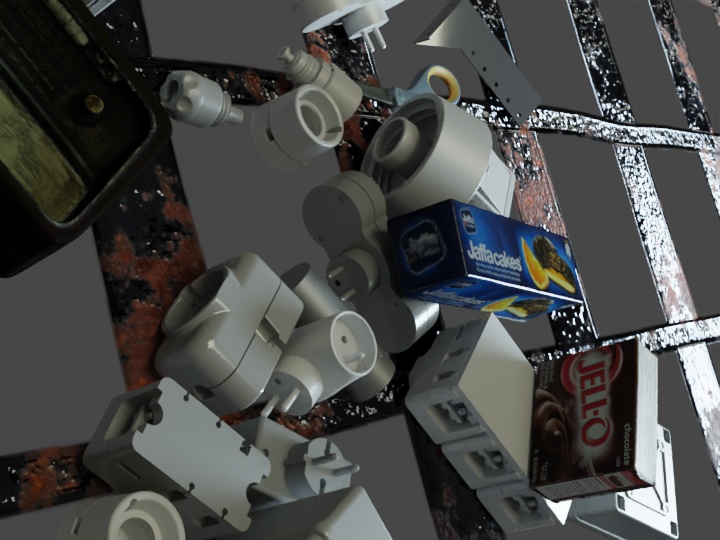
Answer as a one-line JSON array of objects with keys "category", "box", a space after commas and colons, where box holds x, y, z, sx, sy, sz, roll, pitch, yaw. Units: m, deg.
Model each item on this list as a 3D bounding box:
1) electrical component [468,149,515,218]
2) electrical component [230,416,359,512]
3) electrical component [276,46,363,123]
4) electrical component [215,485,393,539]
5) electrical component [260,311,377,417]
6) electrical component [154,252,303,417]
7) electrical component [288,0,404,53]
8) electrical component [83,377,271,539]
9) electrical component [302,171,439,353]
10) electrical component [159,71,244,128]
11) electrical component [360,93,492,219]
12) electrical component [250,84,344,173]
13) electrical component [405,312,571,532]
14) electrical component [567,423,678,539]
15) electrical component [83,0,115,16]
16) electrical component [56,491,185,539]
[{"category": "electrical component", "box": [0.095, -0.073, 0.933, 0.096, 0.061, 0.061, 41, 46, -29]}, {"category": "electrical component", "box": [-0.035, 0.127, 0.675, 0.083, 0.076, 0.047, 35, 49, -35]}, {"category": "electrical component", "box": [-0.033, -0.145, 0.836, 0.078, 0.040, 0.040, 38, 47, -32]}, {"category": "electrical component", "box": [-0.025, 0.193, 0.630, 0.056, 0.109, 0.108, -39, 103, -52]}, {"category": "electrical component", "box": [-0.038, 0.068, 0.699, 0.044, 0.077, 0.079, 54, 41, -16]}, {"category": "electrical component", "box": [-0.085, 0.037, 0.678, 0.059, 0.054, 0.095, 48, 43, -23]}, {"category": "electrical component", "box": [0.000, -0.217, 0.899, 0.138, 0.052, 0.073, -30, 96, -51]}, {"category": "electrical component", "box": [-0.106, 0.111, 0.616, 0.089, 0.056, 0.050, 45, 44, -26]}, {"category": "electrical component", "box": [0.000, 0.000, 0.795, 0.074, 0.052, 0.138, -36, 101, -51]}, {"category": "electrical component", "box": [-0.106, -0.114, 0.741, 0.061, 0.035, 0.035, 16, 61, -47]}, {"category": "electrical component", "box": [0.044, -0.089, 0.850, 0.060, 0.108, 0.108, 31, 51, -29]}, {"category": "electrical component", "box": [-0.046, -0.106, 0.797, 0.055, 0.047, 0.055, 24, 55, -41]}, {"category": "electrical component", "box": [0.108, 0.123, 0.854, 0.150, 0.062, 0.089, 53, 41, -18]}, {"category": "electrical component", "box": [0.236, 0.185, 0.979, 0.109, 0.056, 0.108, 30, 52, -38]}, {"category": "electrical component", "box": [-0.192, -0.199, 0.659, 0.096, 0.062, 0.061, 44, 44, -27]}, {"category": "electrical component", "box": [-0.128, 0.148, 0.580, 0.055, 0.047, 0.055, 24, 55, -41]}]
